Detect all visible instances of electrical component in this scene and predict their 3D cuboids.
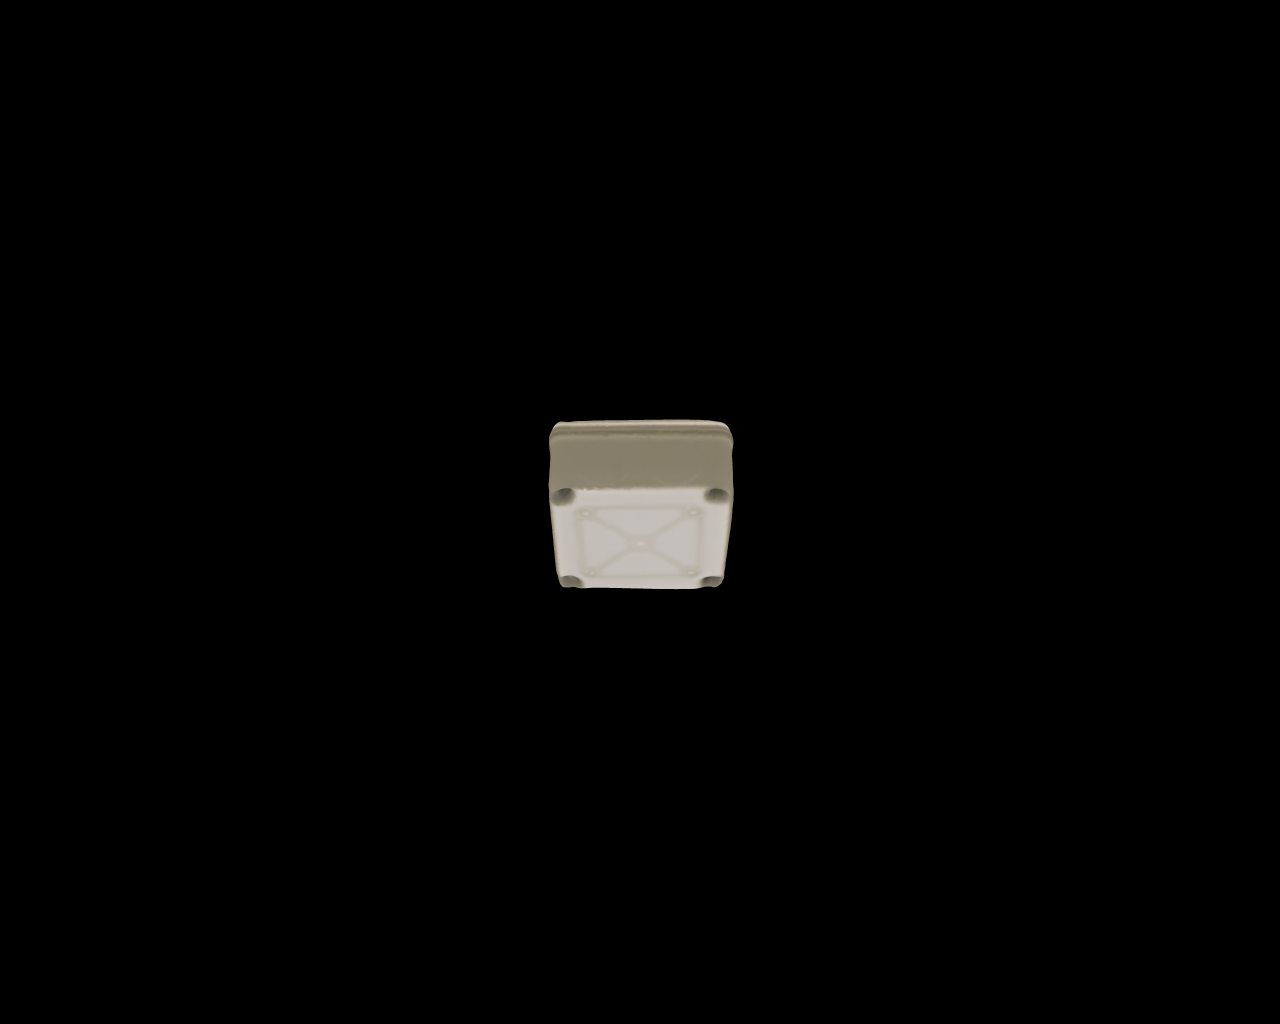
[{"bbox_3d":[0.001,-0.003,0.650,0.109,0.056,0.108,0,-37,0],"label":"electrical component"}]
